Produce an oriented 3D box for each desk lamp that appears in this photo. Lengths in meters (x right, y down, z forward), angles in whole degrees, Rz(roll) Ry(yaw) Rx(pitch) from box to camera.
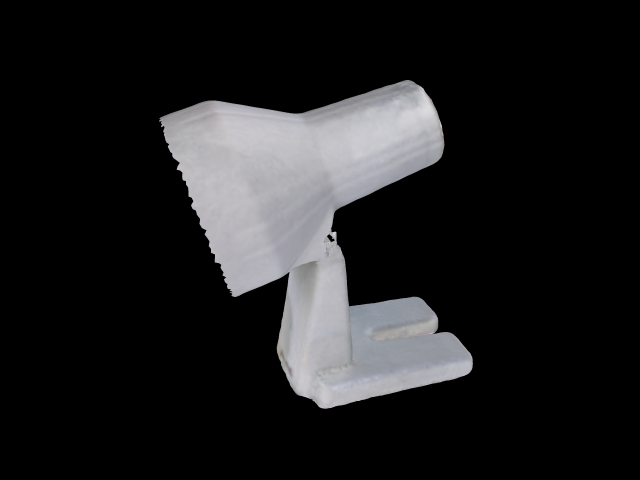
[{"bbox_3d":[0.004,0.001,0.400,0.203,0.214,0.117,-8,28,-16],"label":"desk lamp"}]
